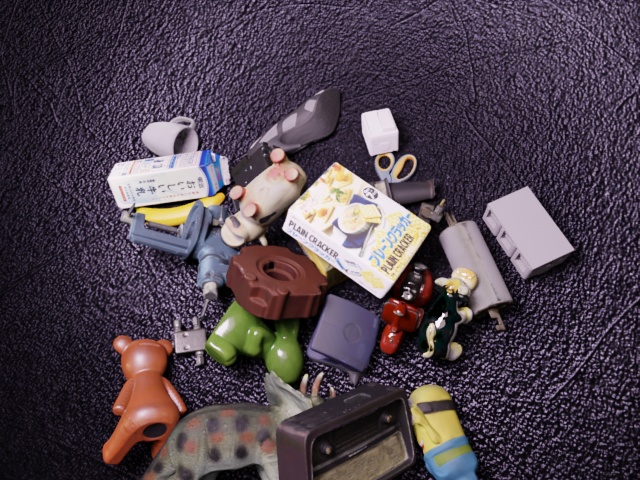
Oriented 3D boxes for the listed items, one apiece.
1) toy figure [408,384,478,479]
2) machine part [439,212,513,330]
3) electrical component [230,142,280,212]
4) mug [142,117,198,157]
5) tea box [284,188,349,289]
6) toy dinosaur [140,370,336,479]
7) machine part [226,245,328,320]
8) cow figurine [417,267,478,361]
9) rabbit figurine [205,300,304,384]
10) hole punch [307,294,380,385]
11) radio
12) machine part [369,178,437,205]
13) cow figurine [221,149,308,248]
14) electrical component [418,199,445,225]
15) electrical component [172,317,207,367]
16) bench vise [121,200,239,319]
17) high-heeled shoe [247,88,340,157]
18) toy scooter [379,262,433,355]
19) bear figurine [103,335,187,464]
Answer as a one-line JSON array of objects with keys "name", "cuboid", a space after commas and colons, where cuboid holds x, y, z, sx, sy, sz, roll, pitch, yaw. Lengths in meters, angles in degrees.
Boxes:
[{"name": "toy figure", "cuboid": [0.201, 0.324, 0.868, 0.089, 0.082, 0.180, -14, 55, -24]}, {"name": "machine part", "cuboid": [0.286, 0.053, 0.991, 0.079, 0.079, 0.243, -17, 64, -4]}, {"name": "electrical component", "cuboid": [-0.124, -0.113, 1.080, 0.134, 0.058, 0.115, -40, 56, 30]}, {"name": "mug", "cuboid": [-0.327, -0.226, 1.170, 0.107, 0.080, 0.109, 16, 72, 22]}, {"name": "tea box", "cuboid": [-0.002, -0.003, 1.028, 0.068, 0.098, 0.170, -29, 64, -11]}, {"name": "toy dinosaur", "cuboid": [-0.150, 0.321, 0.850, 0.405, 0.131, 0.192, -10, 76, -5]}, {"name": "machine part", "cuboid": [-0.074, 0.069, 0.938, 0.179, 0.056, 0.179, 15, 24, -7]}, {"name": "cow figurine", "cuboid": [0.215, 0.122, 0.922, 0.068, 0.098, 0.167, 16, 89, 35]}, {"name": "rabbit figurine", "cuboid": [-0.099, 0.181, 0.959, 0.170, 0.121, 0.159, 34, 64, -1]}, {"name": "hole punch", "cuboid": [0.043, 0.167, 0.951, 0.116, 0.092, 0.142, 16, 63, 8]}, {"name": "radio", "cuboid": [0.044, 0.305, 0.804, 0.073, 0.229, 0.131, -4, 93, 46]}, {"name": "machine part", "cuboid": [0.166, -0.094, 1.079, 0.139, 0.039, 0.084, -11, 66, -6]}, {"name": "cow figurine", "cuboid": [-0.103, -0.062, 0.974, 0.195, 0.127, 0.086, -43, 65, 7]}, {"name": "electrical component", "cuboid": [0.213, -0.044, 1.037, 0.045, 0.102, 0.078, 15, 93, 13]}, {"name": "electrical component", "cuboid": [-0.240, 0.189, 0.989, 0.063, 0.021, 0.094, -7, 65, -15]}, {"name": "bench vise", "cuboid": [-0.253, 0.008, 1.006, 0.240, 0.129, 0.224, 18, 54, -25]}, {"name": "high-heeled shoe", "cuboid": [-0.055, -0.250, 1.183, 0.145, 0.086, 0.249, -1, 41, 37]}, {"name": "toy scooter", "cuboid": [0.151, 0.108, 0.943, 0.075, 0.135, 0.184, 20, 67, 15]}, {"name": "bear figurine", "cuboid": [-0.308, 0.265, 0.928, 0.131, 0.120, 0.196, -63, 38, 20]}]
